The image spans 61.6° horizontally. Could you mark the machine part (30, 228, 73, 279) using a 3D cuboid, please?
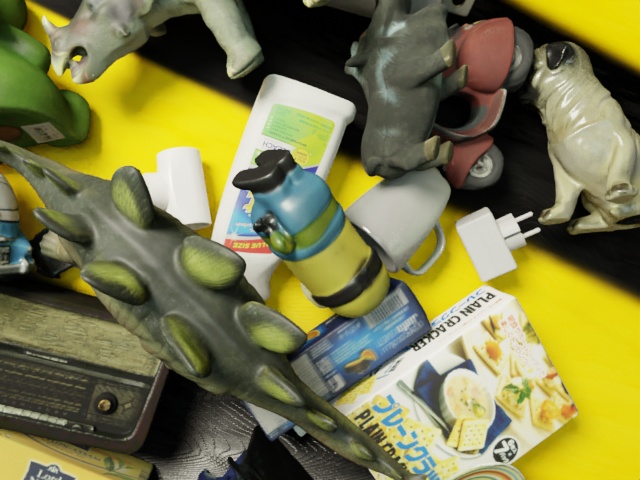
[{"bbox_3d":[-0.229,-0.009,0.543,0.139,0.039,0.084,-28,99,-7],"label":"machine part"}]

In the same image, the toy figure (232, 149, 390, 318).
[{"bbox_3d":[-0.003,0.001,0.493,0.082,0.089,0.180,-39,122,-9],"label":"toy figure"}]

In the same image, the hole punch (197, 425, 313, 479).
[{"bbox_3d":[-0.065,0.267,0.532,0.092,0.116,0.142,-37,95,4],"label":"hole punch"}]

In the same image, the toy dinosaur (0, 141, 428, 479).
[{"bbox_3d":[-0.096,0.057,0.418,0.471,0.198,0.105,37,76,-6],"label":"toy dinosaur"}]

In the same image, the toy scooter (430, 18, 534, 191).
[{"bbox_3d":[0.139,-0.149,0.565,0.135,0.075,0.183,12,94,-5],"label":"toy scooter"}]

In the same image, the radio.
[{"bbox_3d":[-0.261,0.115,0.522,0.230,0.073,0.131,16,89,-6],"label":"radio"}]

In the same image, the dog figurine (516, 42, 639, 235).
[{"bbox_3d":[0.303,-0.113,0.580,0.172,0.121,0.190,13,68,-41],"label":"dog figurine"}]

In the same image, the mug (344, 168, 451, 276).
[{"bbox_3d":[0.092,-0.023,0.559,0.109,0.081,0.107,43,81,-9],"label":"mug"}]

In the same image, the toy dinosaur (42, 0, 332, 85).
[{"bbox_3d":[-0.062,-0.265,0.453,0.405,0.131,0.192,-30,108,25],"label":"toy dinosaur"}]

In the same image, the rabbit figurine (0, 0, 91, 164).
[{"bbox_3d":[-0.311,-0.173,0.487,0.121,0.159,0.170,-17,78,4],"label":"rabbit figurine"}]

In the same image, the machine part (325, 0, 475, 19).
[{"bbox_3d":[0.041,-0.270,0.548,0.243,0.079,0.079,13,90,-8],"label":"machine part"}]

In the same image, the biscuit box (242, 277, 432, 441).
[{"bbox_3d":[0.015,0.118,0.560,0.203,0.063,0.059,-34,94,-5],"label":"biscuit box"}]

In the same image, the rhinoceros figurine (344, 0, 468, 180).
[{"bbox_3d":[0.077,-0.152,0.503,0.112,0.073,0.190,5,96,29],"label":"rhinoceros figurine"}]

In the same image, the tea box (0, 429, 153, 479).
[{"bbox_3d":[-0.266,0.245,0.528,0.170,0.068,0.098,24,89,-6],"label":"tea box"}]

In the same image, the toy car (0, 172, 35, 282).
[{"bbox_3d":[-0.326,-0.026,0.471,0.162,0.109,0.102,21,99,23],"label":"toy car"}]
